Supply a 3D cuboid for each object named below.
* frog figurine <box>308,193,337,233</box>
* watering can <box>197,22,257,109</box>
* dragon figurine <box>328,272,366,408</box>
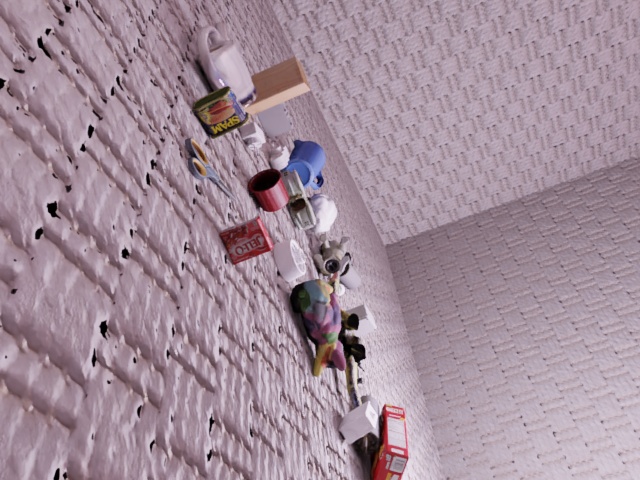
[{"bbox_3d":[0.006,-0.093,1.851,0.161,0.123,0.135,-112,-162,-72],"label":"frog figurine"},{"bbox_3d":[-0.246,-0.466,1.371,0.355,0.103,0.220,-91,158,-59],"label":"watering can"},{"bbox_3d":[0.075,0.302,1.567,0.241,0.122,0.413,48,31,-82],"label":"dragon figurine"}]
